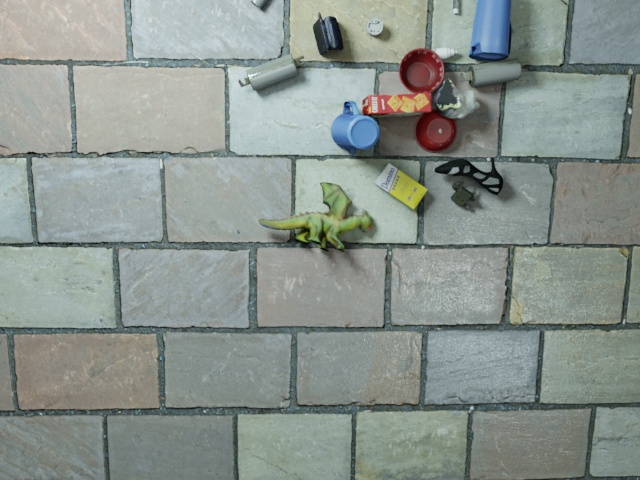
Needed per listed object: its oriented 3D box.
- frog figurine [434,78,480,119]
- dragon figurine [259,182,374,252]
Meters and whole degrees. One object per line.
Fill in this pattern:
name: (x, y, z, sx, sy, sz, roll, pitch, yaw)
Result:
frog figurine: (0.484, -0.490, 1.829, 0.120, 0.159, 0.139, -50, 60, 29)
dragon figurine: (0.006, -0.095, 1.883, 0.409, 0.121, 0.245, 21, 81, -8)
